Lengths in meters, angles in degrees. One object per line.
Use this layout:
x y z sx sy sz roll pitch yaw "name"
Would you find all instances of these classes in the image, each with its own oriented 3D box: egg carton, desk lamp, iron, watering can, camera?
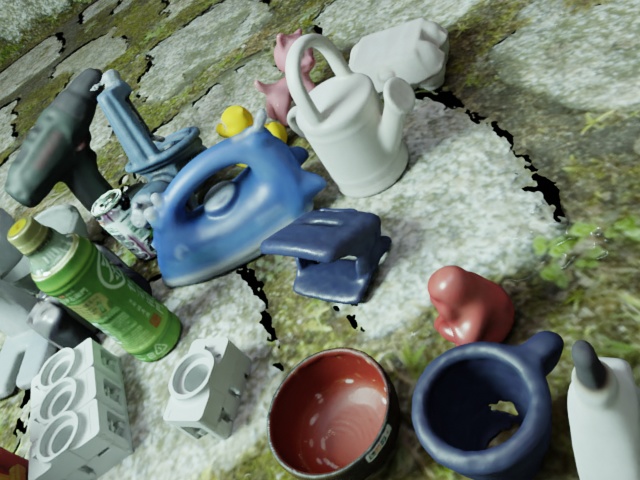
0.105 -0.244 0.795 0.150 0.070 0.107 -8 47 30 "egg carton"
-0.454 0.073 0.775 0.117 0.214 0.203 -23 42 16 "desk lamp"
-0.129 -0.048 0.716 0.258 0.142 0.118 -33 40 4 "iron"
0.029 -0.150 0.660 0.172 0.195 0.101 -14 45 25 "watering can"
-0.298 0.074 0.751 0.136 0.101 0.143 7 56 40 "camera"

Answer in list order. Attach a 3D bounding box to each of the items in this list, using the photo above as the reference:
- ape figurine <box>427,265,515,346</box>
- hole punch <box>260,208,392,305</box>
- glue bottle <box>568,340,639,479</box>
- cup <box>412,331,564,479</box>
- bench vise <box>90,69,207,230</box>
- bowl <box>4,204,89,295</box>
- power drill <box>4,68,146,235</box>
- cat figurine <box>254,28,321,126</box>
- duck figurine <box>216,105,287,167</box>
0.118 0.053 0.480 0.076 0.092 0.078 -15 44 24 "ape figurine"
0.006 0.002 0.611 0.108 0.091 0.101 6 55 39 "hole punch"
0.167 0.105 0.332 0.037 0.174 0.078 -4 50 33 "glue bottle"
0.131 0.122 0.402 0.118 0.095 0.091 -41 40 -6 "cup"
-0.229 -0.120 0.796 0.121 0.220 0.207 -30 40 8 "bench vise"
-0.426 0.027 0.909 0.167 0.075 0.167 -20 43 19 "bowl"
-0.362 -0.120 0.900 0.075 0.209 0.230 15 61 43 "power drill"
-0.049 -0.261 0.884 0.128 0.118 0.067 -46 41 -11 "cat figurine"
-0.107 -0.164 0.856 0.104 0.086 0.077 -9 47 29 "duck figurine"
